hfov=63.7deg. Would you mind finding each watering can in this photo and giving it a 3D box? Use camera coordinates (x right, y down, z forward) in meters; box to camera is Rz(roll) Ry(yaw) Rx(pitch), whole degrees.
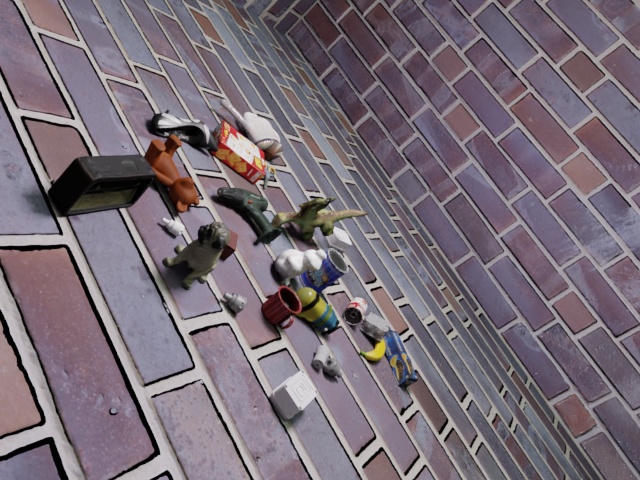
[{"bbox_3d":[-0.273,-0.457,2.164,0.346,0.103,0.228,16,41,-55],"label":"watering can"}]

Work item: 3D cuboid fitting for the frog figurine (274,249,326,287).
[{"bbox_3d":[-0.066,0.067,1.675,0.124,0.157,0.137,56,22,15],"label":"frog figurine"}]

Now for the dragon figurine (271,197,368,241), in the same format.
[{"bbox_3d":[0.006,-0.095,1.895,0.239,0.411,0.123,118,-44,-73],"label":"dragon figurine"}]
